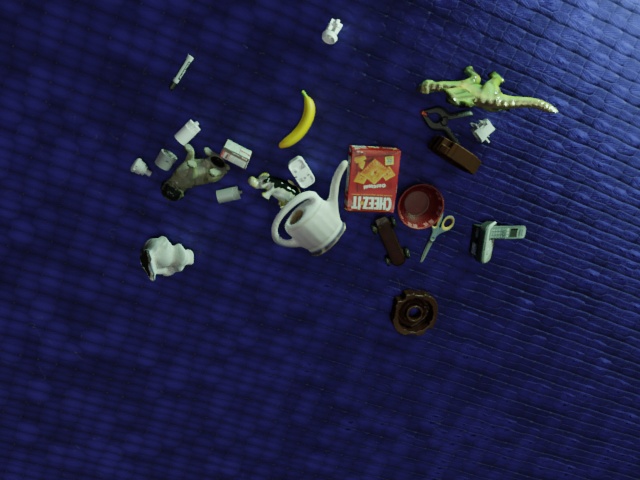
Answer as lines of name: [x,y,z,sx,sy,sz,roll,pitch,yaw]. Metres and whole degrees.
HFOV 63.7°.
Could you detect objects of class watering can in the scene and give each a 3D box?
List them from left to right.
watering can: [0.005,-0.084,1.677,0.346,0.106,0.221,-40,125,6]

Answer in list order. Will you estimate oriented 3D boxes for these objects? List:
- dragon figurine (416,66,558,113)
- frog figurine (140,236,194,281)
dragon figurine: [0.477,-0.425,1.554,0.246,0.414,0.119,-29,133,-36]
frog figurine: [-0.506,0.051,1.704,0.161,0.122,0.136,-21,104,-37]
